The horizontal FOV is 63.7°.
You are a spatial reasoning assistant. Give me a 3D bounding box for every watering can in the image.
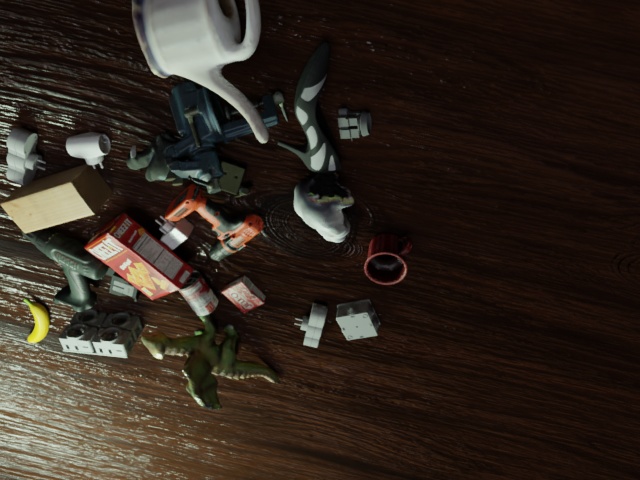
[{"bbox_3d":[-0.198,-0.325,0.871,0.224,0.105,0.346,-6,96,21],"label":"watering can"}]

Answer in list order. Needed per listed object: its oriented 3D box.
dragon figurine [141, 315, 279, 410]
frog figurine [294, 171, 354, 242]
[{"bbox_3d":[-0.276,0.339,1.345,0.407,0.248,0.120,38,119,-15],"label":"dragon figurine"},{"bbox_3d":[0.003,-0.054,1.082,0.139,0.124,0.155,37,142,23],"label":"frog figurine"}]
